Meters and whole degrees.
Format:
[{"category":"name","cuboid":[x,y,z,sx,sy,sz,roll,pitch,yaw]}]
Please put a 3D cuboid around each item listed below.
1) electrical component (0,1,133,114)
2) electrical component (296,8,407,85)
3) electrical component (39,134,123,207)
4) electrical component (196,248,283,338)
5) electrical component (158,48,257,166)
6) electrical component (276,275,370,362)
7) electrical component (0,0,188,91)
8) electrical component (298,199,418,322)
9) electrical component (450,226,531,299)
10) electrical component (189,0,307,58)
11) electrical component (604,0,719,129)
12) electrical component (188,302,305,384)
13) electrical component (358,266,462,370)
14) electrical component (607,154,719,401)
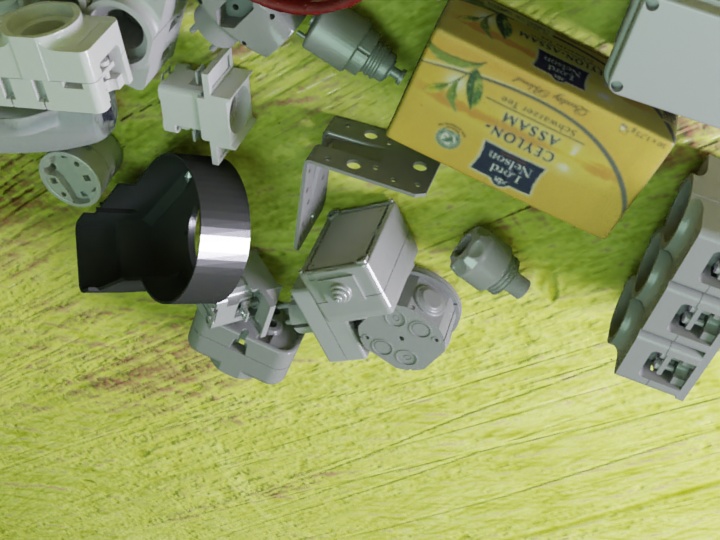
[{"category":"electrical component","cuboid":[-0.211,-0.146,0.736,0.089,0.050,0.055,7,132,17]},{"category":"electrical component","cuboid":[-0.003,-0.154,0.741,0.078,0.040,0.040,32,134,-8]},{"category":"electrical component","cuboid":[-0.229,-0.088,0.889,0.055,0.047,0.055,11,133,12]},{"category":"electrical component","cuboid":[-0.108,0.018,0.914,0.081,0.064,0.042,55,144,29]},{"category":"electrical component","cuboid":[-0.116,-0.126,0.812,0.064,0.042,0.081,12,133,13]},{"category":"electrical component","cuboid":[-0.036,0.034,0.921,0.076,0.047,0.083,-8,127,28]},{"category":"electrical component","cuboid":[-0.204,-0.203,0.764,0.150,0.061,0.089,26,135,-1]},{"category":"electrical component","cuboid":[0.000,0.000,0.840,0.062,0.096,0.061,-9,126,29]},{"category":"electrical component","cuboid":[0.104,-0.002,0.834,0.062,0.043,0.043,35,134,-13]},{"category":"electrical component","cuboid":[-0.089,-0.181,0.750,0.077,0.043,0.079,42,133,-17]},{"category":"electrical component","cuboid":[0.215,-0.135,0.657,0.113,0.057,0.078,20,135,5]},{"category":"electrical component","cuboid":[-0.102,0.058,0.964,0.095,0.053,0.059,25,135,-1]},{"category":"electrical component","cuboid":[0.041,0.040,0.892,0.080,0.051,0.080,12,134,12]},{"category":"electrical component","cuboid":[0.232,0.005,0.755,0.062,0.089,0.150,20,135,4]}]
